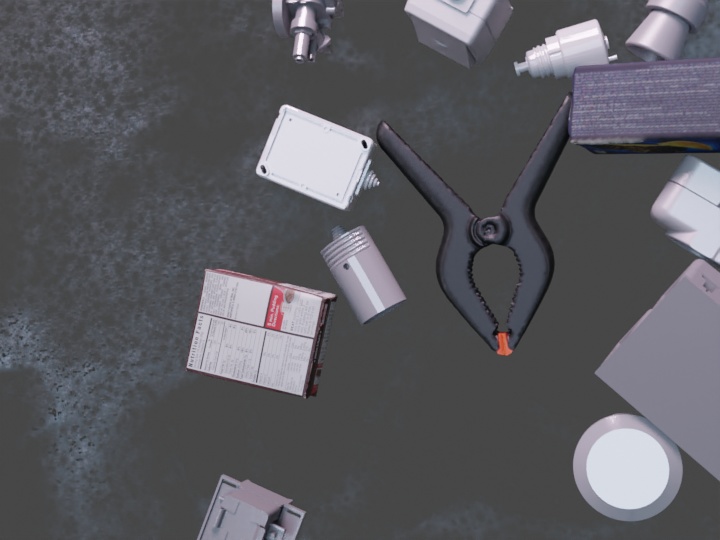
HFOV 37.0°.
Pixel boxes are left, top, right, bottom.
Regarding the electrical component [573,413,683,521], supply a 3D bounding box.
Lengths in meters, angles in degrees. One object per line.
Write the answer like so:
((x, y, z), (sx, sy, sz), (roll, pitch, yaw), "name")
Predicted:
((0.206, 0.149, 0.830), (0.080, 0.051, 0.080), (0, 88, 13), "electrical component")

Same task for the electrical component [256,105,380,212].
((-0.028, -0.088, 0.889), (0.096, 0.061, 0.061), (23, 94, 5), "electrical component")

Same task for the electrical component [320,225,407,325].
((0.000, 0.000, 0.885), (0.043, 0.043, 0.081), (-31, 82, 10), "electrical component")

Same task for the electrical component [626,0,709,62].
((0.239, -0.190, 0.835), (0.045, 0.045, 0.055), (29, 94, 12), "electrical component")

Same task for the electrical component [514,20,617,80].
((0.162, -0.170, 0.855), (0.078, 0.040, 0.040), (-15, 85, 13), "electrical component")

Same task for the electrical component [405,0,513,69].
((0.076, -0.203, 0.846), (0.062, 0.096, 0.061), (31, 96, 11), "electrical component")

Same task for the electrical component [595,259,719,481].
((0.284, 0.092, 0.789), (0.186, 0.060, 0.105), (42, 123, 11), "electrical component")

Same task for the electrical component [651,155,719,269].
((0.273, -0.037, 0.819), (0.095, 0.054, 0.059), (33, 96, 12), "electrical component")

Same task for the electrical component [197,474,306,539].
((-0.105, 0.243, 0.892), (0.079, 0.063, 0.121), (22, 93, 13), "electrical component")
